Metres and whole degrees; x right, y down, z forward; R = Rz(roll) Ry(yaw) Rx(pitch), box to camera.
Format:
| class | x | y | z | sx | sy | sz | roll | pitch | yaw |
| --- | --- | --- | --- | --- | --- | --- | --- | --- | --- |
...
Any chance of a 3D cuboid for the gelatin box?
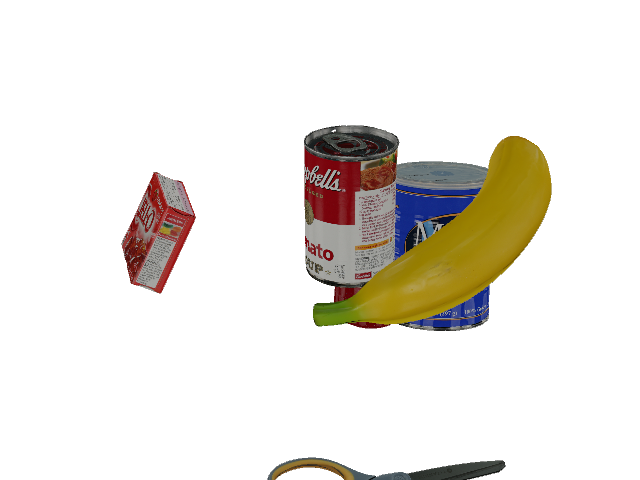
| class | x | y | z | sx | sy | sz | roll | pitch | yaw |
| --- | --- | --- | --- | --- | --- | --- | --- | --- | --- |
| gelatin box | -0.137 | -0.008 | 0.893 | 0.030 | 0.073 | 0.089 | 21 | 16 | -23 |

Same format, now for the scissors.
| class | x | y | z | sx | sy | sz | roll | pitch | yaw |
| --- | --- | --- | --- | --- | --- | --- | --- | --- | --- |
| scissors | 0.057 | 0.212 | 0.852 | 0.201 | 0.096 | 0.016 | 5 | -45 | -7 |

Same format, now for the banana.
| class | x | y | z | sx | sy | sz | roll | pitch | yaw |
| --- | --- | --- | --- | --- | --- | --- | --- | --- | --- |
| banana | 0.079 | -0.009 | 0.560 | 0.070 | 0.037 | 0.197 | 18 | 39 | 35 |

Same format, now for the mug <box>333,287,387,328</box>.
| class | x | y | z | sx | sy | sz | roll | pitch | yaw |
| --- | --- | --- | --- | --- | --- | --- | --- | --- | --- |
| mug | 0.067 | 0.054 | 1.245 | 0.117 | 0.081 | 0.093 | 27 | 36 | 33 |

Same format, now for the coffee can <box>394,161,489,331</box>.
| class | x | y | z | sx | sy | sz | roll | pitch | yaw |
| --- | --- | --- | --- | --- | --- | --- | --- | --- | --- |
| coffee can | 0.112 | 0.003 | 1.010 | 0.103 | 0.140 | 0.103 | 1 | 15 | 0 |

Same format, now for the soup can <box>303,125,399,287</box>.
| class | x | y | z | sx | sy | sz | roll | pitch | yaw |
| --- | --- | --- | --- | --- | --- | --- | --- | --- | --- |
| soup can | 0.022 | -0.025 | 0.777 | 0.068 | 0.102 | 0.068 | 0 | 25 | 0 |
